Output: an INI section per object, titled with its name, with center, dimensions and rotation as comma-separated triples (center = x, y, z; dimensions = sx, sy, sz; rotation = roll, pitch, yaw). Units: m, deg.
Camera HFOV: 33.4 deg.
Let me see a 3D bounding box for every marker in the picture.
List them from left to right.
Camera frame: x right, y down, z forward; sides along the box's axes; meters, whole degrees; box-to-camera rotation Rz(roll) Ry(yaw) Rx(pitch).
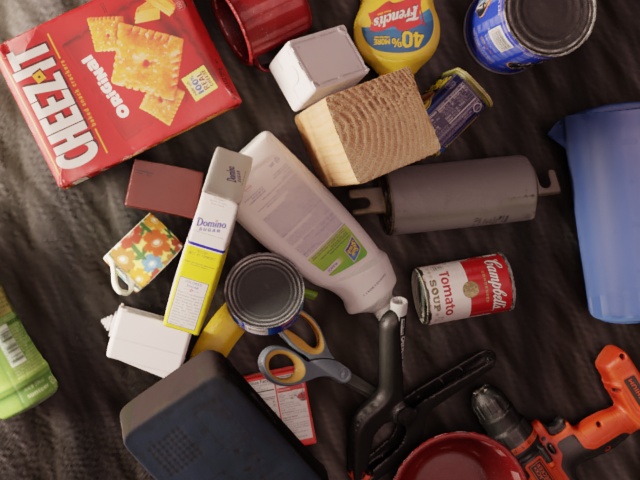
[marker]
center = 0.085, 0.119, 1.193
dimensions = 0.020, 0.020, 0.121
rotation = -4, 120, -9

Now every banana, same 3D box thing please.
[banana]
center = -0.092, 0.105, 1.179
dimensions = 0.197, 0.037, 0.069
rotation = -44, 96, -6

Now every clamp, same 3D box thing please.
[clamp]
center = 0.084, 0.180, 1.189
dimensions = 0.164, 0.036, 0.210
rotation = 32, 98, -31

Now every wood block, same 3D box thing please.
[wood block]
center = 0.043, -0.112, 1.109
dimensions = 0.090, 0.206, 0.090
rotation = -23, 95, -8

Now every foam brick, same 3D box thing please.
[foam brick]
center = -0.169, -0.055, 1.155
dimensions = 0.078, 0.051, 0.053
rotation = 12, 89, -10

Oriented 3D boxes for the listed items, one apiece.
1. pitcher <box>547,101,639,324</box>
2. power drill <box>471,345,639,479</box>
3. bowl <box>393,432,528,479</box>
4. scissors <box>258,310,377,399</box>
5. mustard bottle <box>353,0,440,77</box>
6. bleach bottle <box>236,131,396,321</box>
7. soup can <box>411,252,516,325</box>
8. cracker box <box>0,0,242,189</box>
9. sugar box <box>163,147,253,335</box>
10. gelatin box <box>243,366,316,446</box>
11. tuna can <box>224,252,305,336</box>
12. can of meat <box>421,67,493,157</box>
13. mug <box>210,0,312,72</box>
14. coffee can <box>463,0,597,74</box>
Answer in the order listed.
[pitcher]
center = 0.359, -0.034, 1.201
dimensions = 0.144, 0.149, 0.243
rotation = -10, 97, -23
[power drill]
center = 0.287, 0.204, 1.236
dimensions = 0.187, 0.057, 0.184
rotation = -35, 100, -4
[bowl]
center = 0.154, 0.291, 1.212
dimensions = 0.162, 0.055, 0.162
rotation = 0, 94, -5
[scissors]
center = 0.008, 0.159, 1.184
dimensions = 0.201, 0.016, 0.096
rotation = 49, 62, -15
[mustard bottle]
center = 0.085, -0.246, 1.187
dimensions = 0.096, 0.058, 0.191
rotation = 0, 92, 1
[bleach bottle]
center = -0.008, 0.001, 1.179
dimensions = 0.102, 0.068, 0.250
rotation = -43, 100, -2
[soup can]
center = 0.161, 0.055, 1.204
dimensions = 0.102, 0.068, 0.068
rotation = -10, 93, -8
[cracker box]
center = -0.214, -0.172, 1.134
dimensions = 0.213, 0.072, 0.164
rotation = -26, 95, -7
[sugar box]
center = -0.115, 0.002, 1.103
dimensions = 0.048, 0.093, 0.176
rotation = 19, 124, -7
[gelatin box]
center = -0.048, 0.189, 1.193
dimensions = 0.073, 0.030, 0.089
rotation = -11, 93, -8
[tuna can]
center = -0.059, 0.059, 1.145
dimensions = 0.086, 0.034, 0.086
rotation = 0, 69, -1
[can of meat]
center = 0.132, -0.138, 1.178
dimensions = 0.084, 0.102, 0.057
rotation = -45, 99, -4
[mug]
center = -0.059, -0.237, 1.156
dimensions = 0.081, 0.093, 0.117
rotation = -28, 127, -13
[coffee can]
center = 0.226, -0.242, 1.170
dimensions = 0.102, 0.140, 0.103
rotation = 0, 91, -9
